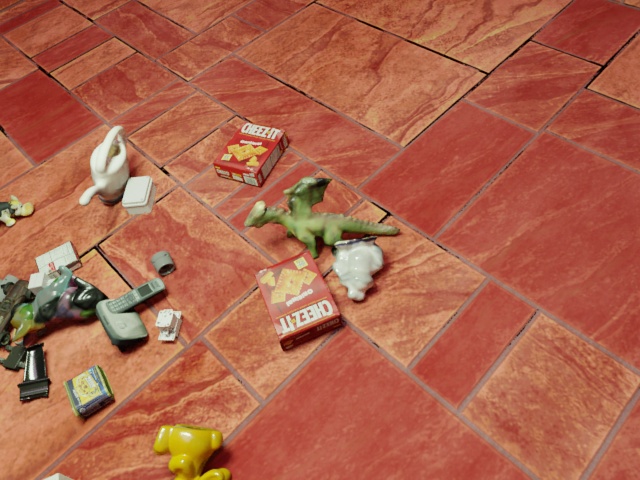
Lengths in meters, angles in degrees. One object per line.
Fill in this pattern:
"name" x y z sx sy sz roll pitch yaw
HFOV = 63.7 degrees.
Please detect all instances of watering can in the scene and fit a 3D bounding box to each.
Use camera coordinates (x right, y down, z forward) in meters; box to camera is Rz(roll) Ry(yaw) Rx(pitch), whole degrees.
"watering can" -0.659 -0.192 1.584 0.104 0.219 0.356 11 53 -6

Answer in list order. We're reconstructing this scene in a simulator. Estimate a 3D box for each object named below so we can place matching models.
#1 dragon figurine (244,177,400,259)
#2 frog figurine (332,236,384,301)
"dragon figurine" 0.004 -0.069 1.381 0.410 0.237 0.125 -10 47 3
"frog figurine" 0.104 0.075 1.353 0.138 0.122 0.160 -8 89 -15
